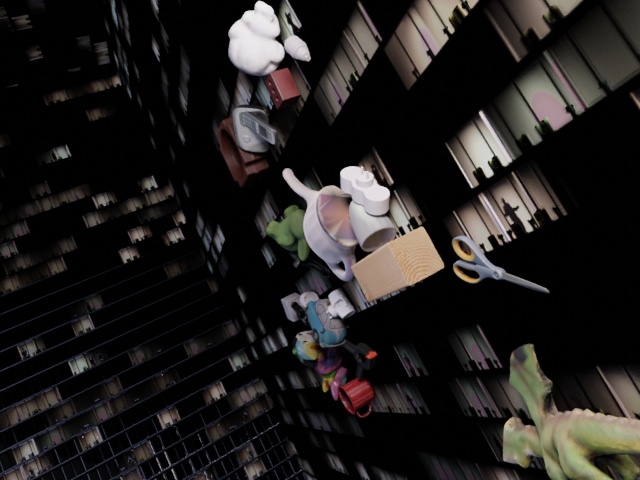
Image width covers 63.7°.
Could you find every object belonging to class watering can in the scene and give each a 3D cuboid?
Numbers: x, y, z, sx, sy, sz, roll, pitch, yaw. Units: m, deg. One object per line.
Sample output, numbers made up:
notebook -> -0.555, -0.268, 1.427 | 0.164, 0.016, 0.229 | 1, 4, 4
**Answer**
watering can -> 0.004, -0.064, 1.263 | 0.351, 0.105, 0.220 | 62, 157, 12

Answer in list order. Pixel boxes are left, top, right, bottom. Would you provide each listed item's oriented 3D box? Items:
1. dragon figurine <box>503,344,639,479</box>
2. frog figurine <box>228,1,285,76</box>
dragon figurine -> 0.365, 0.272, 0.784 | 0.400, 0.123, 0.248 | 92, 155, -45
frog figurine -> -0.141, -0.462, 1.196 | 0.136, 0.125, 0.157 | 36, 151, -13
